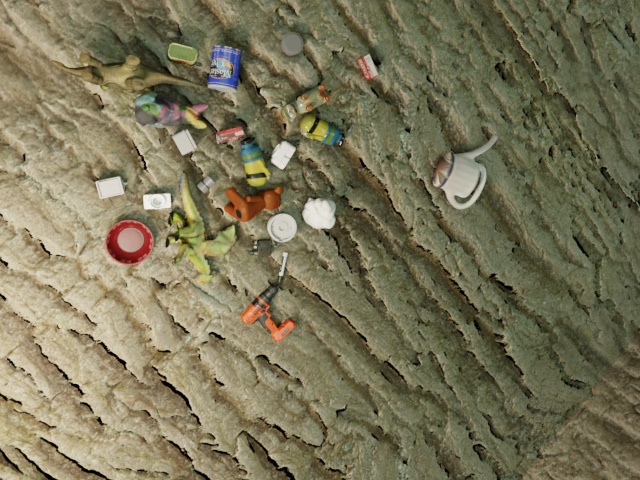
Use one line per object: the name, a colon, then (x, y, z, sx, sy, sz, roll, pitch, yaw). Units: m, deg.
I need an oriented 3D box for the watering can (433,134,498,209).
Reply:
watering can: (0.599, -0.303, 2.131, 0.223, 0.104, 0.347, 19, 92, -17)

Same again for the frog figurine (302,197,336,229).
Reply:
frog figurine: (0.006, -0.098, 1.947, 0.123, 0.160, 0.136, -42, 108, -6)

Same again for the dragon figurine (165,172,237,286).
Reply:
dragon figurine: (-0.420, -0.027, 1.870, 0.242, 0.123, 0.408, 7, 99, -32)
